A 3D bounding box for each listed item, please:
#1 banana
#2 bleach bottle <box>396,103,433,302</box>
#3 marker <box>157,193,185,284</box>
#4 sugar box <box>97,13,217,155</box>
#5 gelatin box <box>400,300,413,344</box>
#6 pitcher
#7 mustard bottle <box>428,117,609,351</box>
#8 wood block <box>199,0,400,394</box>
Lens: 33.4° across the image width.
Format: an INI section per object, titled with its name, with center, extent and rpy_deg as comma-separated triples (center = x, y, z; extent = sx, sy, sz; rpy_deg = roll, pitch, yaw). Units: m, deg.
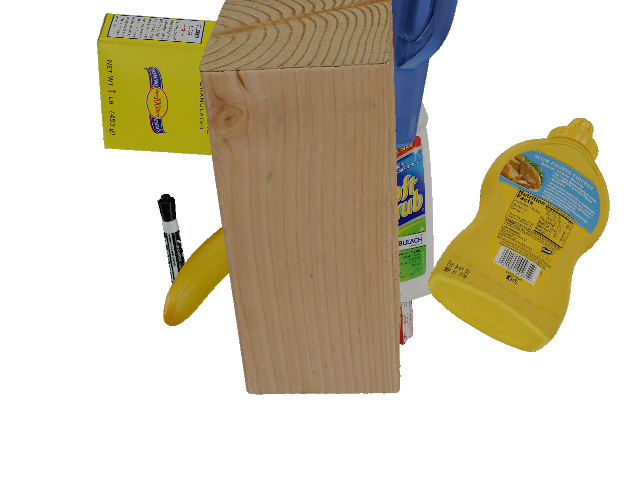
[banana]
center = -0.073, 0.010, 0.984
extent = 0.198, 0.069, 0.037
rpy_deg = -33, 42, 2
[bleach bottle]
center = 0.065, -0.060, 1.109
extent = 0.102, 0.251, 0.068
rpy_deg = -11, 22, -15
[marker]
center = -0.163, 0.005, 1.184
extent = 0.020, 0.121, 0.020
rpy_deg = -5, 26, 2
[sugar box]
center = -0.066, -0.106, 0.759
extent = 0.176, 0.093, 0.048
rpy_deg = 5, 41, 0
[gelatin box]
center = 0.077, 0.080, 1.343
extent = 0.073, 0.089, 0.030
rpy_deg = 13, 31, 32
[pitcher]
center = 0.052, -0.206, 0.954
extent = 0.145, 0.243, 0.149
rpy_deg = 7, 14, 7
[mustard bottle]
center = 0.161, -0.018, 0.795
extent = 0.096, 0.191, 0.058
rpy_deg = 30, -26, 4
[wood block]
center = -0.003, -0.021, 0.585
extent = 0.091, 0.206, 0.090
rpy_deg = -1, 35, 6
